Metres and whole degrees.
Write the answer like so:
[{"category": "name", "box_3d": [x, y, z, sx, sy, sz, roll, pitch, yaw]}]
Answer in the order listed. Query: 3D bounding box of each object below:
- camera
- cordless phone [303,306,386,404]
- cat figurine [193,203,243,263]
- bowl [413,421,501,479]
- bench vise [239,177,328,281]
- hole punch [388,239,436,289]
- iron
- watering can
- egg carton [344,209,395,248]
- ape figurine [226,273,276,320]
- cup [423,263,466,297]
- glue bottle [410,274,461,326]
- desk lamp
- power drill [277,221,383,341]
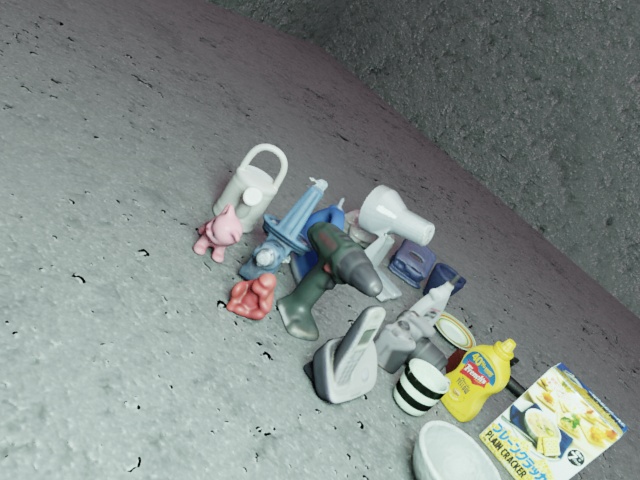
[{"category": "camera", "box_3d": [0.193, 0.220, 1.164, 0.136, 0.100, 0.143, 43, 25, 16]}, {"category": "cordless phone", "box_3d": [0.072, 0.183, 0.970, 0.094, 0.185, 0.148, 48, 27, 25]}, {"category": "cat figurine", "box_3d": [-0.184, -0.023, 1.088, 0.067, 0.117, 0.127, 27, 26, -19]}, {"category": "bowl", "box_3d": [0.209, 0.382, 0.924, 0.168, 0.074, 0.167, 29, 25, -15]}, {"category": "bench vise", "box_3d": [-0.054, -0.009, 1.110, 0.122, 0.219, 0.207, 28, 25, -16]}, {"category": "hole punch", "box_3d": [0.251, 0.059, 1.542, 0.108, 0.091, 0.101, 35, 24, -1]}, {"category": "iron", "box_3d": [0.012, 0.005, 1.266, 0.119, 0.141, 0.258, 30, 25, -12]}, {"category": "watering can", "box_3d": [-0.138, -0.113, 1.218, 0.101, 0.194, 0.172, 18, 29, -34]}, {"category": "egg carton", "box_3d": [0.131, -0.023, 1.559, 0.151, 0.069, 0.107, 15, 31, -38]}, {"category": "ape figurine", "box_3d": [-0.110, 0.094, 1.006, 0.077, 0.092, 0.076, 46, 26, 21]}, {"category": "cup", "box_3d": [0.327, 0.124, 1.520, 0.118, 0.095, 0.091, 15, 31, -38]}, {"category": "glue bottle", "box_3d": [0.263, 0.141, 1.309, 0.078, 0.173, 0.037, 16, 31, -37]}, {"category": "desk lamp", "box_3d": [0.165, 0.004, 1.380, 0.203, 0.213, 0.118, 47, 26, 23]}, {"category": "power drill", "box_3d": [0.012, 0.081, 1.047, 0.076, 0.208, 0.229, 17, 30, -35]}]
